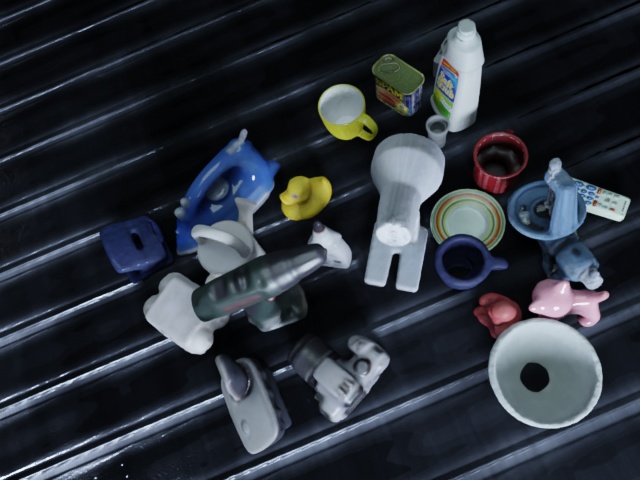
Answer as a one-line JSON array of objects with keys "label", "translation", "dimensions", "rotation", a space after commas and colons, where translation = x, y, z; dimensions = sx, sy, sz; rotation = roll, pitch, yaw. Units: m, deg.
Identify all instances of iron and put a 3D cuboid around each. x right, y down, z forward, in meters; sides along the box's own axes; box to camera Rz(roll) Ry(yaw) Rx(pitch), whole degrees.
[{"label": "iron", "translation": [-0.196, -0.089, 1.062], "dimensions": [0.118, 0.141, 0.258], "rotation": [36, 79, 19]}]

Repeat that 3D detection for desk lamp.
[{"label": "desk lamp", "translation": [0.136, -0.042, 0.955], "dimensions": [0.117, 0.214, 0.203], "rotation": [8, 71, 12]}]

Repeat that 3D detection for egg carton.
[{"label": "egg carton", "translation": [-0.240, 0.131, 1.024], "dimensions": [0.150, 0.069, 0.107], "rotation": [29, 76, 18]}]

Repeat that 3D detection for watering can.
[{"label": "watering can", "translation": [-0.158, 0.010, 0.990], "dimensions": [0.101, 0.194, 0.173], "rotation": [-3, 69, 8]}]

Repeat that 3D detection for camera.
[{"label": "camera", "translation": [0.023, 0.204, 0.940], "dimensions": [0.136, 0.101, 0.143], "rotation": [38, 79, 20]}]

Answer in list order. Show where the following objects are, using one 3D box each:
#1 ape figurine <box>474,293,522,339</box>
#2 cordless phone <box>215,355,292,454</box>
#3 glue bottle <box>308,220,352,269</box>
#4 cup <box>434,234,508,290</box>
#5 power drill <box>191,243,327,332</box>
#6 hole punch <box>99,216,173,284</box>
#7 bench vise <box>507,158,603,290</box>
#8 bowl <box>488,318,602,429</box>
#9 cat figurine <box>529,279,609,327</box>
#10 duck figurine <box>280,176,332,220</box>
[{"label": "ape figurine", "translation": [0.294, 0.120, 0.935], "dimensions": [0.076, 0.092, 0.078], "rotation": [0, 69, 9]}, {"label": "cordless phone", "translation": [-0.119, 0.253, 0.897], "dimensions": [0.094, 0.185, 0.147], "rotation": [-30, 68, -3]}, {"label": "glue bottle", "translation": [0.009, 0.003, 0.979], "dimensions": [0.078, 0.173, 0.037], "rotation": [10, 71, 13]}, {"label": "cup", "translation": [0.252, 0.047, 0.967], "dimensions": [0.117, 0.095, 0.092], "rotation": [2, 70, 10]}, {"label": "power drill", "translation": [-0.084, 0.083, 0.944], "dimensions": [0.229, 0.209, 0.075], "rotation": [-20, 68, 1]}, {"label": "hole punch", "translation": [-0.344, 0.009, 1.074], "dimensions": [0.101, 0.091, 0.108], "rotation": [-31, 68, -3]}, {"label": "bench vise", "translation": [0.392, -0.032, 0.909], "dimensions": [0.121, 0.220, 0.207], "rotation": [-43, 69, -8]}, {"label": "bowl", "translation": [0.347, 0.211, 0.902], "dimensions": [0.167, 0.075, 0.167], "rotation": [-3, 69, 8]}, {"label": "cat figurine", "translation": [0.393, 0.094, 0.916], "dimensions": [0.127, 0.118, 0.067], "rotation": [-2, 69, 8]}, {"label": "duck figurine", "translation": [-0.030, -0.090, 1.067], "dimensions": [0.104, 0.086, 0.077], "rotation": [-31, 68, -4]}]
